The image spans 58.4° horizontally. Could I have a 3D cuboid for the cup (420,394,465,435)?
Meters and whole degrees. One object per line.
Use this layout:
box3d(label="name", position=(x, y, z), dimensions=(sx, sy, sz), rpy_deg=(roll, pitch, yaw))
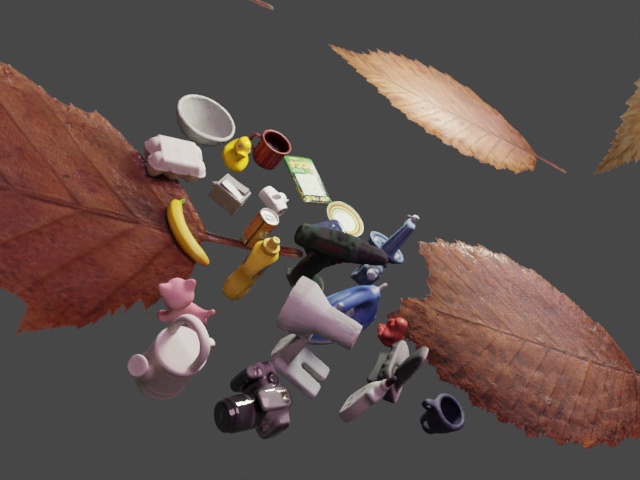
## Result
box3d(label="cup", position=(0.277, 0.426, 1.382), dimensions=(0.118, 0.094, 0.091), rpy_deg=(29, 40, -18))

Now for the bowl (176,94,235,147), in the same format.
box3d(label="bowl", position=(-0.320, -0.310, 1.551), dimensions=(0.168, 0.074, 0.167), rpy_deg=(24, 42, -23))

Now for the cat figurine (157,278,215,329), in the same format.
box3d(label="cat figurine", position=(-0.272, 0.127, 1.156), dimensions=(0.128, 0.117, 0.067), rpy_deg=(35, 39, -11))

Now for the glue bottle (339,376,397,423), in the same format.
box3d(label="glue bottle", position=(0.112, 0.340, 1.253), dimensions=(0.037, 0.173, 0.078), rpy_deg=(46, 38, 4))

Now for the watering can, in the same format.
box3d(label="watering can", position=(-0.260, 0.209, 1.029), dimensions=(0.101, 0.193, 0.173), rpy_deg=(43, 38, 0))

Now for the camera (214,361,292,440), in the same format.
box3d(label="camera", position=(-0.135, 0.314, 1.118), dimensions=(0.137, 0.100, 0.143), rpy_deg=(1, 55, -41))

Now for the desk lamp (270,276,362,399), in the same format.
box3d(label="desk lamp", position=(-0.020, 0.203, 1.230), dimensions=(0.203, 0.213, 0.118), rpy_deg=(41, 38, -3))

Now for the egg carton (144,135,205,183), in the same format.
box3d(label="egg carton", position=(-0.359, -0.199, 1.419), dimensions=(0.151, 0.069, 0.107), rpy_deg=(6, 51, -38))

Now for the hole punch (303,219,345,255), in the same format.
box3d(label="hole punch", position=(0.014, 0.006, 1.541), dimensions=(0.101, 0.091, 0.108), rpy_deg=(-1, 56, -42))

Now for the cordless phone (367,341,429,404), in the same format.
box3d(label="cordless phone", position=(0.211, 0.293, 1.373), dimensions=(0.094, 0.184, 0.148), rpy_deg=(39, 38, -6))

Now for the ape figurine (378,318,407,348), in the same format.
box3d(label="ape figurine", position=(0.193, 0.233, 1.488), dimensions=(0.078, 0.092, 0.076), rpy_deg=(-15, 65, -47))

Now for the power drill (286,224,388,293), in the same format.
box3d(label="power drill", position=(0.021, 0.052, 1.410), dimensions=(0.230, 0.208, 0.075), rpy_deg=(26, 41, -21))

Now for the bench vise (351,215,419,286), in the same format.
box3d(label="bench vise", position=(0.192, 0.036, 1.566), dimensions=(0.122, 0.219, 0.207), rpy_deg=(28, 41, -18))

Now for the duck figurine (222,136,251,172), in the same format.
box3d(label="duck figurine", position=(-0.220, -0.249, 1.573), dimensions=(0.078, 0.086, 0.104), rpy_deg=(21, 43, -26))

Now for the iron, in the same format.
box3d(label="iron", position=(0.055, 0.170, 1.385), dimensions=(0.259, 0.141, 0.118), rpy_deg=(-16, 67, -48))
